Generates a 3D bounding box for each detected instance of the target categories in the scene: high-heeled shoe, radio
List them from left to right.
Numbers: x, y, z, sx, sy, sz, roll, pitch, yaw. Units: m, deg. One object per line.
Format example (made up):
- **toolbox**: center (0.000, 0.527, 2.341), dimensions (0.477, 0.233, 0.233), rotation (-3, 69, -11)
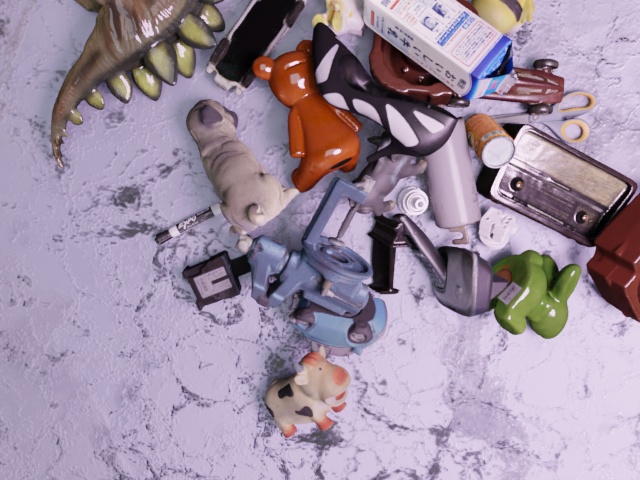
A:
- **high-heeled shoe**: center (0.082, -0.220, 0.736), dimensions (0.145, 0.086, 0.248), rotation (-27, 86, 37)
- **radio**: center (0.385, -0.089, 0.891), dimensions (0.229, 0.073, 0.131), rotation (25, 103, -9)

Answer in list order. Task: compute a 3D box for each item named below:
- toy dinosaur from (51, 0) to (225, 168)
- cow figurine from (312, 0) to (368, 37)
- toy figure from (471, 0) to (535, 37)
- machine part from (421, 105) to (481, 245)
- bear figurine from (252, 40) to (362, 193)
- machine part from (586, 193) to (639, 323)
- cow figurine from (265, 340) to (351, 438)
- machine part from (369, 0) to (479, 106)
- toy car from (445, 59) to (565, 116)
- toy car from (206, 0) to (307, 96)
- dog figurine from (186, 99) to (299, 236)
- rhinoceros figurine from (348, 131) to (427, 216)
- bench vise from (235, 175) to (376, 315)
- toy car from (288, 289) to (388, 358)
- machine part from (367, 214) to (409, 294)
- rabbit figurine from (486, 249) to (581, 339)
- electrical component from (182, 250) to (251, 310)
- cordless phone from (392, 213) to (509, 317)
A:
- **toy dinosaur**: center (-0.264, -0.312, 0.778), dimensions (0.471, 0.105, 0.198), rotation (-42, 105, 8)
- **cow figurine**: center (0.032, -0.391, 0.804), dimensions (0.098, 0.068, 0.167), rotation (-19, 106, -42)
- **toy figure**: center (0.293, -0.402, 0.826), dimensions (0.089, 0.082, 0.180), rotation (19, 100, -12)
- **machine part**: center (0.210, -0.108, 0.872), dimensions (0.079, 0.079, 0.243), rotation (-14, 100, -3)
- **bear figurine**: center (-0.021, -0.190, 0.825), dimensions (0.120, 0.132, 0.196), rotation (-29, 83, -15)
- **machine part**: center (0.552, 0.021, 0.890), dimensions (0.201, 0.087, 0.200), rotation (-48, 128, 1)
- **cow figurine**: center (-0.021, 0.242, 0.872), dimensions (0.127, 0.085, 0.195), rotation (52, 135, -6)
- **machine part**: center (0.160, -0.290, 0.822), dimensions (0.179, 0.056, 0.179), rotation (-1, 84, 7)
- **toy car**: center (0.294, -0.251, 0.861), dimensions (0.202, 0.053, 0.089), rotation (6, 93, 0)
- **toy car**: center (-0.095, -0.315, 0.817), dimensions (0.073, 0.056, 0.201), rotation (35, 96, -17)
- **dog figurine**: center (-0.135, -0.114, 0.795), dimensions (0.121, 0.172, 0.190), rotation (-36, 109, -9)
- **rhinoceros figurine**: center (0.106, -0.126, 0.826), dimensions (0.073, 0.112, 0.190), rotation (47, 114, 31)
- **bench vise**: center (-0.003, 0.000, 0.808), dimensions (0.224, 0.129, 0.240), rotation (30, 107, 3)
- **toy car**: center (0.027, 0.143, 0.891), dimensions (0.162, 0.109, 0.102), rotation (7, 122, 1)
- **machine part**: center (0.110, 0.027, 0.894), dimensions (0.039, 0.084, 0.138), rotation (-12, 116, -32)
- **rabbit figurine**: center (0.366, 0.096, 0.924), dimensions (0.170, 0.121, 0.159), rotation (36, 88, -29)
- **electrical component**: center (-0.156, 0.059, 0.883), dimensions (0.119, 0.048, 0.074), rotation (-18, 102, -1)
- **cordless phone**: center (0.197, 0.026, 0.860), dimensions (0.089, 0.147, 0.184), rotation (-42, 102, -5)
